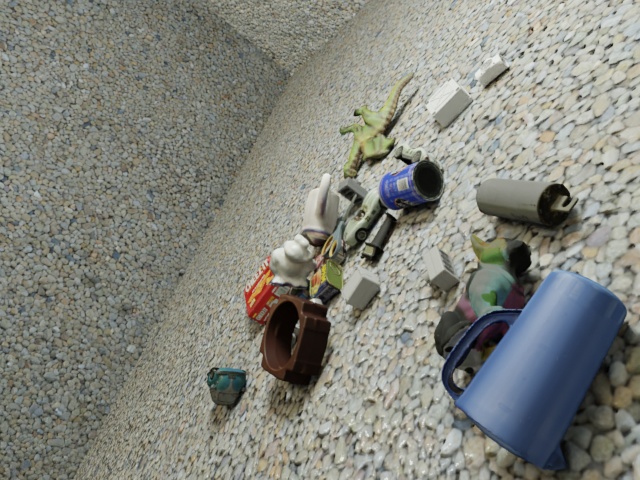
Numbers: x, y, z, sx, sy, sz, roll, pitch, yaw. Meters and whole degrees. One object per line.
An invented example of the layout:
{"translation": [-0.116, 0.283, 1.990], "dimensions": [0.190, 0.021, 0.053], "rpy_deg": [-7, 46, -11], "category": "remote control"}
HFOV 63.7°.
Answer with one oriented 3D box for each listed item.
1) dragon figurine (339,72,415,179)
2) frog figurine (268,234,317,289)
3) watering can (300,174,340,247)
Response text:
{"translation": [0.200, -0.363, 1.734], "dimensions": [0.404, 0.121, 0.248], "rpy_deg": [-45, 41, 27], "category": "dragon figurine"}
{"translation": [-0.077, 0.053, 1.494], "dimensions": [0.124, 0.138, 0.157], "rpy_deg": [-29, -48, -65], "category": "frog figurine"}
{"translation": [0.005, -0.083, 1.659], "dimensions": [0.344, 0.104, 0.227], "rpy_deg": [92, -171, -79], "category": "watering can"}
